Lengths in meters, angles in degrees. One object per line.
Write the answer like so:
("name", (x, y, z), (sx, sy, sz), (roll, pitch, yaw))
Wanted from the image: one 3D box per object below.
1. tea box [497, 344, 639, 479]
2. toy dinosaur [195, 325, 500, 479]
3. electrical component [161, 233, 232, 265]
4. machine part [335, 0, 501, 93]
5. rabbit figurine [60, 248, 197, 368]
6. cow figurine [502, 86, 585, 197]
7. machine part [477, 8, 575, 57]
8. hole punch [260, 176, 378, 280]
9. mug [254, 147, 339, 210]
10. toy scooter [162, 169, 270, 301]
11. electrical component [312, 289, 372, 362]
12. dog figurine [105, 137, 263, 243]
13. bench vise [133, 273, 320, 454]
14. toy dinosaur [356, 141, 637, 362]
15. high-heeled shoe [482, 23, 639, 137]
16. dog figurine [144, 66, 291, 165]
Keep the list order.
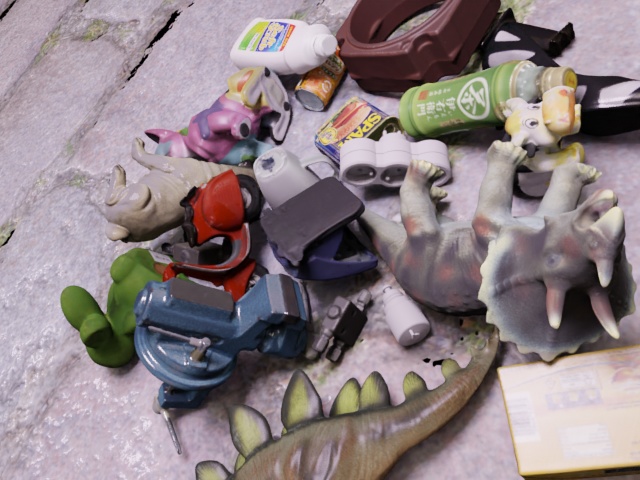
("tea box", (0.252, 0.150, 0.466), (0.170, 0.068, 0.098), (-13, 58, 19))
("toy dinosaur", (0.000, 0.230, 0.532), (0.471, 0.104, 0.199), (-27, 49, 2))
("electrical component", (-0.167, 0.010, 0.771), (0.102, 0.078, 0.045), (16, 101, 39))
("machine part", (0.134, -0.314, 0.770), (0.202, 0.087, 0.201), (20, 73, 44))
("rabbit figurine", (-0.260, 0.106, 0.724), (0.121, 0.159, 0.170), (38, 99, 28))
("cow figurine", (0.225, -0.102, 0.566), (0.098, 0.167, 0.068), (2, 69, 27))
("machine part", (0.270, -0.279, 0.730), (0.139, 0.039, 0.084), (24, 67, 38))
("hole punch", (-0.001, -0.002, 0.650), (0.116, 0.092, 0.142), (-29, 36, -6))
("mug", (-0.032, -0.078, 0.725), (0.110, 0.107, 0.081), (-26, 55, 15))
("toy scooter", (-0.140, 0.001, 0.698), (0.135, 0.075, 0.183), (-7, 85, -17))
("electrical component", (0.027, 0.093, 0.620), (0.021, 0.063, 0.094), (23, 73, 35))
("dog figurine", (-0.185, -0.051, 0.757), (0.191, 0.121, 0.172), (11, 63, 3))
("bench vise", (-0.123, 0.131, 0.631), (0.240, 0.223, 0.129), (-55, 43, 29))
("toy dinosaur", (0.148, 0.015, 0.555), (0.405, 0.131, 0.192), (-10, 63, 59))
("high-heeled shoe", (0.298, -0.199, 0.618), (0.249, 0.086, 0.145), (7, 85, 46))
("dog figurine", (-0.172, -0.178, 0.859), (0.219, 0.108, 0.191), (0, 63, 31))
